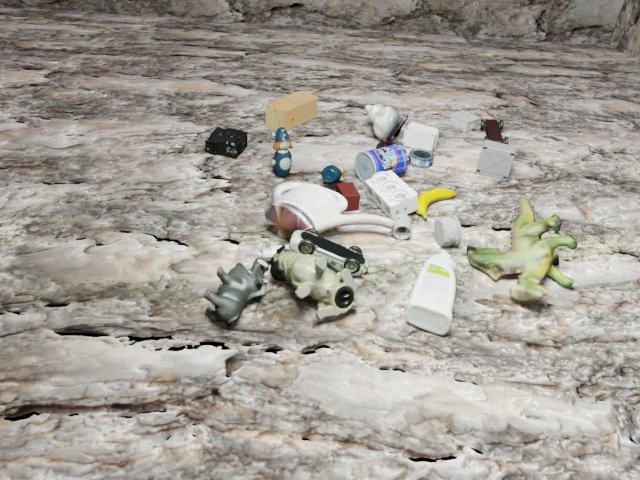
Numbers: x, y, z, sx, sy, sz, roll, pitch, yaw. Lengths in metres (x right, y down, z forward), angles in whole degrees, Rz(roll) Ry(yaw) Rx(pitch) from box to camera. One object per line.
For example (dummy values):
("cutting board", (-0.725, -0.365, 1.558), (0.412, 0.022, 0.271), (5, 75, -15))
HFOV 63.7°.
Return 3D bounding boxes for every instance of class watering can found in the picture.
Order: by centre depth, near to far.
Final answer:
("watering can", (0.004, -0.068, 1.358), (0.350, 0.101, 0.228), (24, 40, 24))

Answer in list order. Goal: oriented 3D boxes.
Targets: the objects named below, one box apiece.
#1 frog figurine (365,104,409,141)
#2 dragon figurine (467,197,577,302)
("frog figurine", (0.222, -0.441, 1.882), (0.160, 0.124, 0.135), (36, -19, 9))
("dragon figurine", (0.498, 0.017, 1.322), (0.243, 0.119, 0.420), (-6, 35, -3))
